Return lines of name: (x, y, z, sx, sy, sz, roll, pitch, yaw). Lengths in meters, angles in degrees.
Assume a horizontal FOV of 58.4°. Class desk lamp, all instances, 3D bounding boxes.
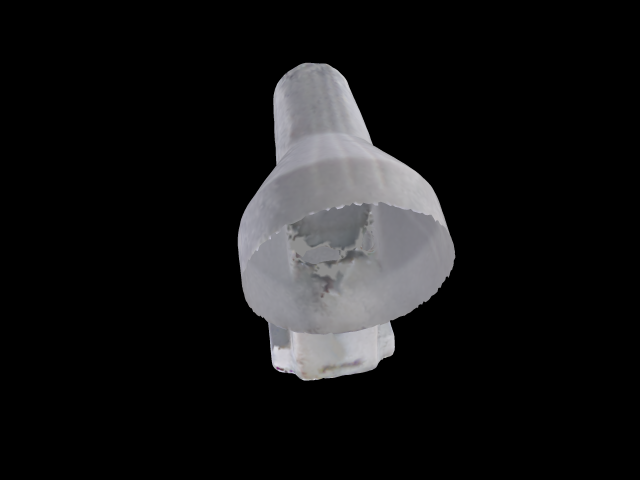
desk lamp: (0.004, 0.001, 0.400, 0.118, 0.214, 0.203, -6, 36, -7)
